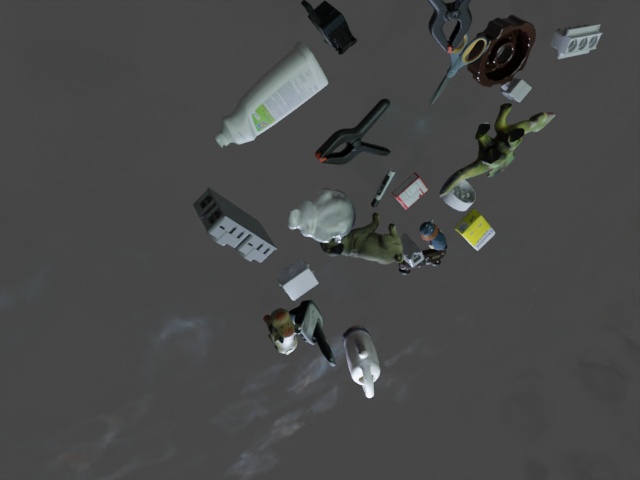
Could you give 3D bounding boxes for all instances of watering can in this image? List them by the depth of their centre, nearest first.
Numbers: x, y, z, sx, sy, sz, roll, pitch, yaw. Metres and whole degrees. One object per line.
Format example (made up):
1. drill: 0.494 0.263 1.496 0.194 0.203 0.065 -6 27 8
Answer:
1. watering can: 0.141 0.385 1.734 0.104 0.230 0.339 -13 137 -2

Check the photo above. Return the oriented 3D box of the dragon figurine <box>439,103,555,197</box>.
1. dragon figurine: 0.523 -0.246 1.521 0.408 0.124 0.240 -44 149 8

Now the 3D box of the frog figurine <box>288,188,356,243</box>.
1. frog figurine: 0.004 -0.064 1.279 0.159 0.123 0.138 12 87 -33
